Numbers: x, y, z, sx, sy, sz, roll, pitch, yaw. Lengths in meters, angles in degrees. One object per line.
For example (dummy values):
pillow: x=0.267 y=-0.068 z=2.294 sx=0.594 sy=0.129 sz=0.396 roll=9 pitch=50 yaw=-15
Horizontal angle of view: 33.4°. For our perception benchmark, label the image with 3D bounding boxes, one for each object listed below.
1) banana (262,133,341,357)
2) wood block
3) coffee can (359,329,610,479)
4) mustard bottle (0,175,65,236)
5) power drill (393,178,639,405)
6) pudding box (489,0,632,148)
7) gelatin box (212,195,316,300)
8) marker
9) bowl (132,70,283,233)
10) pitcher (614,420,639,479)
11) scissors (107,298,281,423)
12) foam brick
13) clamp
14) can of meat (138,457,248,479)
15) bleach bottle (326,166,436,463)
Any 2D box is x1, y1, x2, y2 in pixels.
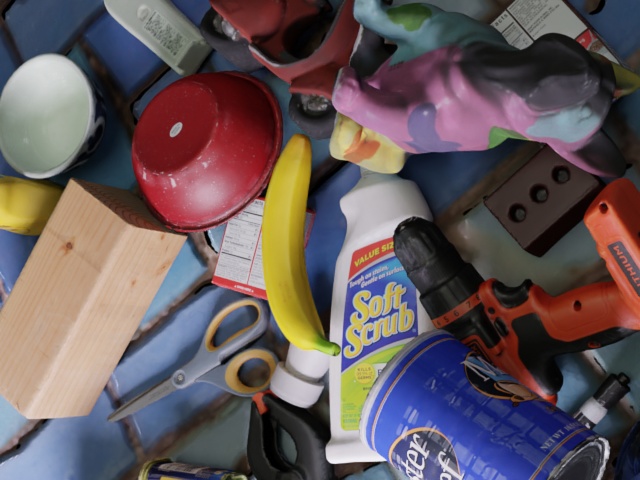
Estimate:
banana: x=-0.020 y=0.011 z=0.891 sx=0.070 sy=0.037 sz=0.198 roll=-22 pitch=67 yaw=32
wood block: x=-0.226 y=0.057 z=1.005 sx=0.091 sy=0.090 sz=0.206 roll=35 pitch=101 yaw=27
coffee can: x=0.112 y=0.140 z=0.739 sx=0.140 sy=0.102 sz=0.103 roll=34 pitch=100 yaw=34
mustard bottle: x=-0.331 y=-0.041 z=1.012 sx=0.096 sy=0.191 sz=0.058 roll=3 pitch=86 yaw=28
power drill: x=0.160 y=0.031 z=0.775 sx=0.188 sy=0.057 sz=0.184 roll=-34 pitch=93 yaw=40
pudding box: x=0.178 y=-0.138 z=0.840 sx=0.090 sy=0.039 sz=0.113 roll=-44 pitch=65 yaw=19
gelatin box: x=-0.050 y=0.006 z=0.950 sx=0.073 sy=0.030 sz=0.089 roll=14 pitch=89 yaw=29
marker: x=0.192 y=0.147 z=0.813 sx=0.020 sy=0.020 sz=0.121 roll=46 pitch=105 yaw=24
bowl: x=-0.115 y=-0.091 z=0.961 sx=0.162 sy=0.055 sz=0.162 roll=-11 pitch=66 yaw=27
pitcher: x=0.258 y=0.192 z=0.722 sx=0.243 sy=0.149 sz=0.145 roll=-44 pitch=82 yaw=21
scissors: x=-0.110 y=0.136 z=0.976 sx=0.202 sy=0.016 sz=0.096 roll=-46 pitch=67 yaw=17
foam brick: x=0.176 y=-0.033 z=0.822 sx=0.078 sy=0.051 sz=0.053 roll=-44 pitch=67 yaw=17
clamp: x=-0.021 y=0.214 z=0.909 sx=0.120 sy=0.039 sz=0.171 roll=-37 pitch=70 yaw=16
can of meat: x=-0.113 y=0.249 z=0.943 sx=0.084 sy=0.057 sz=0.102 roll=2 pitch=86 yaw=26
bleach bottle: x=0.048 y=0.052 z=0.873 sx=0.103 sy=0.068 sz=0.251 roll=-7 pitch=79 yaw=17
